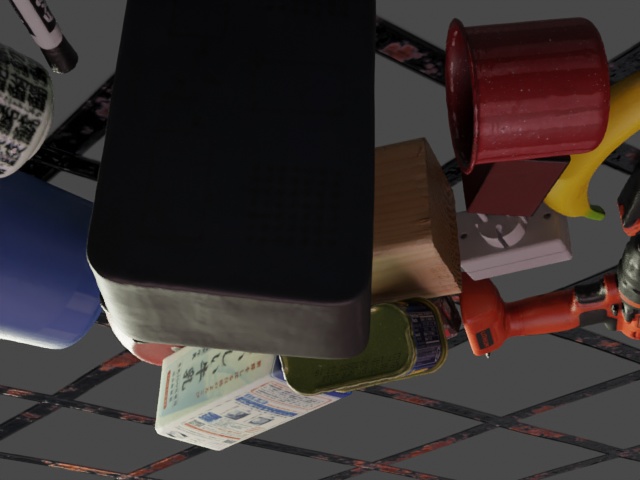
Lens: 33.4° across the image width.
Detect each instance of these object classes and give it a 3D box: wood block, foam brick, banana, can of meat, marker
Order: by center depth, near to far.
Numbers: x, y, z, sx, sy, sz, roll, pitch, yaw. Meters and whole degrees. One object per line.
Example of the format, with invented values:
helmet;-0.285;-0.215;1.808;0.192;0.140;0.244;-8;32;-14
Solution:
marker;-0.167;-0.135;0.613;0.020;0.020;0.121;-5;153;7
foam brick;0.134;-0.057;0.740;0.051;0.053;0.078;3;153;-9
banana;0.195;-0.066;0.748;0.069;0.037;0.198;-13;156;-13
can of meat;0.030;0.076;0.754;0.102;0.057;0.083;-15;172;19
wood block;-0.006;0.000;0.805;0.206;0.091;0.090;-10;150;18

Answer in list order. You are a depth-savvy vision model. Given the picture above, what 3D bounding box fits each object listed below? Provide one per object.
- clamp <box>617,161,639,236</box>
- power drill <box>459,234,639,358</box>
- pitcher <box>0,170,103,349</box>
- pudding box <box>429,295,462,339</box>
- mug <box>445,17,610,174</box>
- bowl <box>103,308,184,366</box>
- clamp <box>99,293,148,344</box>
clamp;0.305;-0.059;0.760;0.164;0.036;0.210;14;146;-25
power drill;0.220;0.050;0.947;0.188;0.057;0.184;-7;152;11
pitcher;-0.266;-0.007;0.707;0.242;0.149;0.145;22;114;-35
pudding box;0.078;0.081;0.945;0.090;0.039;0.113;-29;176;10
mug;0.122;-0.090;0.652;0.081;0.093;0.117;-6;-176;-2
bowl;-0.128;0.077;0.990;0.162;0.055;0.162;0;152;0
clamp;-0.064;0.045;0.744;0.171;0.039;0.120;-2;169;-9
